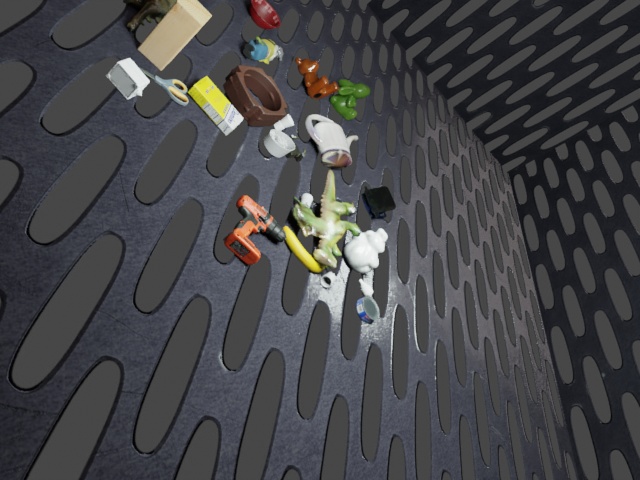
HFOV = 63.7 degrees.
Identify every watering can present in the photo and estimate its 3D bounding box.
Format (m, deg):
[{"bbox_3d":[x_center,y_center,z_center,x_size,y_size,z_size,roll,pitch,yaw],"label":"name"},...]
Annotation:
[{"bbox_3d":[0.071,-0.381,2.041,0.346,0.102,0.228,11,55,-48],"label":"watering can"}]

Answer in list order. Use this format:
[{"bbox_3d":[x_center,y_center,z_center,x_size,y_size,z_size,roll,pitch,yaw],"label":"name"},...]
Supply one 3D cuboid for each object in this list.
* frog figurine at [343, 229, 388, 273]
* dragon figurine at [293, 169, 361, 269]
[{"bbox_3d":[0.163,0.035,1.763,0.123,0.157,0.139,-4,67,-53],"label":"frog figurine"},{"bbox_3d":[0.005,-0.085,1.683,0.241,0.121,0.418,18,49,-48],"label":"dragon figurine"}]
